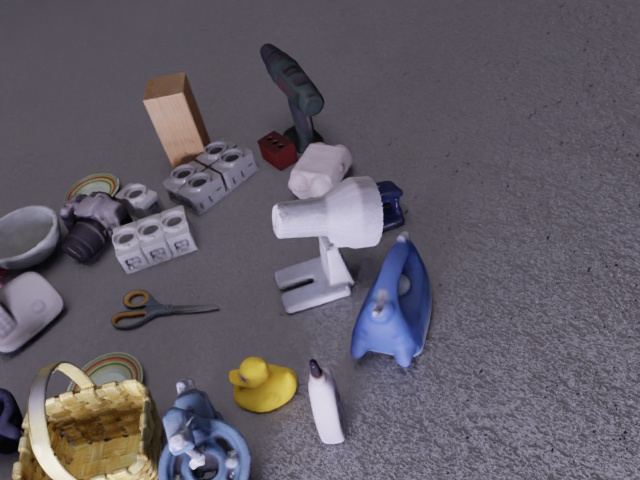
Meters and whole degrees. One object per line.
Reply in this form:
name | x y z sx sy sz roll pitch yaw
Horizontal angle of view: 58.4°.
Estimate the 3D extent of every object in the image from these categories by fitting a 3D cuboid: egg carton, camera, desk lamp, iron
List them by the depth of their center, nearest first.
iron | 0.124 0.070 0.937 0.118 0.142 0.258 6 48 18
desk lamp | 0.009 0.003 0.976 0.203 0.214 0.117 -19 46 -5
camera | -0.491 -0.032 1.201 0.142 0.101 0.137 9 49 20
egg carton | 0.003 -0.147 1.223 0.107 0.069 0.150 11 50 22

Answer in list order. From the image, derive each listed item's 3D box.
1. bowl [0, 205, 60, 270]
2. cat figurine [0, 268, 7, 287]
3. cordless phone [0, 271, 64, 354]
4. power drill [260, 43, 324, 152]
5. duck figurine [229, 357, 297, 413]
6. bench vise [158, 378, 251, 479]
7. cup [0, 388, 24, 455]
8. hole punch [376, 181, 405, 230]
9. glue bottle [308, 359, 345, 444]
bowl | -0.619 0.007 1.210 0.167 0.075 0.167 -6 46 7
cat figurine | -0.677 0.067 1.135 0.067 0.118 0.127 -30 48 -16
cordless phone | -0.569 0.100 1.031 0.093 0.185 0.148 23 55 30
power drill | -0.059 -0.315 1.302 0.076 0.209 0.228 -29 47 -15
duck figurine | -0.091 0.214 0.885 0.104 0.086 0.077 -10 45 3
bench vise | -0.177 0.267 0.759 0.122 0.220 0.206 -36 49 -21
cup | -0.490 0.296 0.889 0.117 0.095 0.092 14 51 24
hole punch | 0.102 -0.078 1.120 0.108 0.091 0.101 -17 45 -4
glue bottle | 0.005 0.215 0.801 0.037 0.173 0.078 -8 45 5
